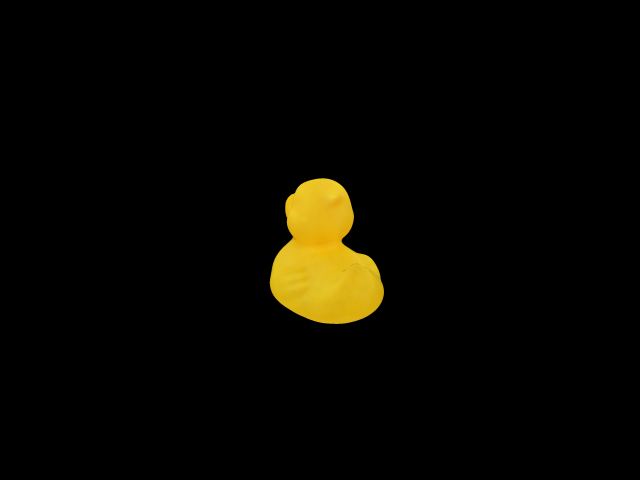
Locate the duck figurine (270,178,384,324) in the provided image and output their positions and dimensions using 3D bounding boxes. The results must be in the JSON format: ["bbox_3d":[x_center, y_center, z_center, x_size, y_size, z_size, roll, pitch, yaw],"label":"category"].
[{"bbox_3d":[0.004,0.001,0.400,0.078,0.086,0.104,-12,27,-25],"label":"duck figurine"}]
